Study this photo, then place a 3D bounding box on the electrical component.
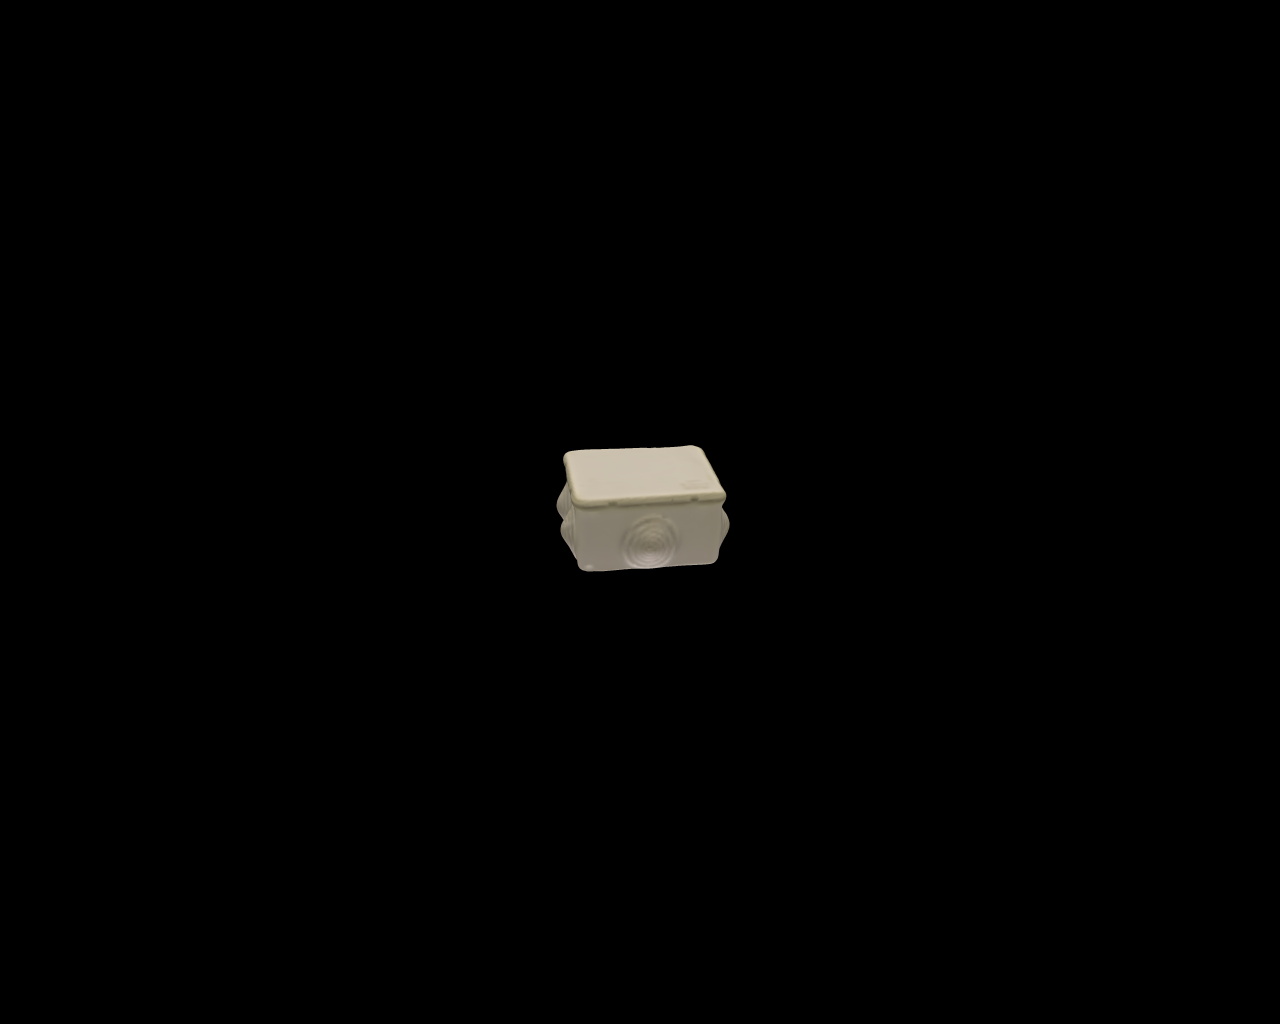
[{"bbox_3d":[0.001,-0.003,0.650,0.100,0.048,0.100,-3,22,-7],"label":"electrical component"}]
